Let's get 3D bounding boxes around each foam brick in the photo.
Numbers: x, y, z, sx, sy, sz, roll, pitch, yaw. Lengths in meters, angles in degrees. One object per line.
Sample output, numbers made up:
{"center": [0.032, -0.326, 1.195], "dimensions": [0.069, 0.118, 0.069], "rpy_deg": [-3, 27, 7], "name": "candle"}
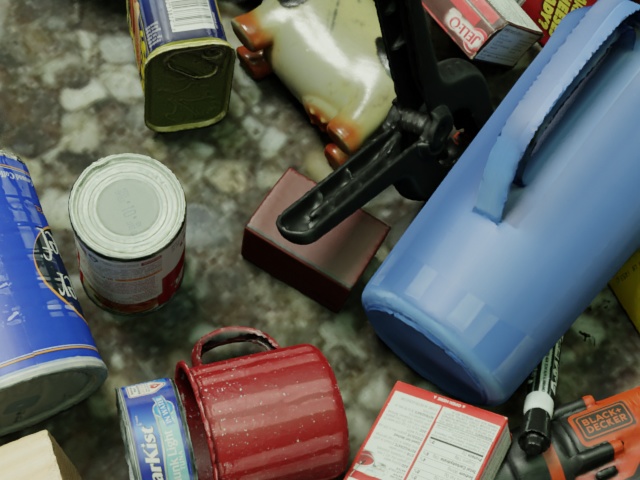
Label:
{"center": [-0.004, 0.001, 0.682], "dimensions": [0.078, 0.053, 0.051], "rpy_deg": [31, 68, 3], "name": "foam brick"}

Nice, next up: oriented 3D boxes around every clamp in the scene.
{"center": [0.061, -0.080, 0.652], "dimensions": [0.036, 0.209, 0.165], "rpy_deg": [28, 109, 30], "name": "clamp"}

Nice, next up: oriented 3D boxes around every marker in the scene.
{"center": [0.136, 0.088, 0.653], "dimensions": [0.020, 0.020, 0.121], "rpy_deg": [24, 35, 1], "name": "marker"}

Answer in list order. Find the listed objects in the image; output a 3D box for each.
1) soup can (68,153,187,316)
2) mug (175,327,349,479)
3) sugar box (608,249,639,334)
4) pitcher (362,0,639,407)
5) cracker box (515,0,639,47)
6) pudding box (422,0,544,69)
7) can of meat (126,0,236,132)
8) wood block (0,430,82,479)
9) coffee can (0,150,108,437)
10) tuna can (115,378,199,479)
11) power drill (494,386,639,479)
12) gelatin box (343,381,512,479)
{"center": [-0.114, -0.001, 0.640], "dimensions": [0.068, 0.102, 0.068], "rpy_deg": [3, 68, -7], "name": "soup can"}
{"center": [-0.038, 0.099, 0.626], "dimensions": [0.081, 0.093, 0.117], "rpy_deg": [-11, 48, -17], "name": "mug"}
{"center": [0.256, 0.078, 0.668], "dimensions": [0.048, 0.093, 0.176], "rpy_deg": [-22, 73, -15], "name": "sugar box"}
{"center": [0.135, -0.025, 0.657], "dimensions": [0.149, 0.145, 0.242], "rpy_deg": [45, 75, -15], "name": "pitcher"}
{"center": [0.155, -0.242, 0.737], "dimensions": [0.072, 0.164, 0.214], "rpy_deg": [-35, 77, -17], "name": "cracker box"}
{"center": [0.102, -0.163, 0.731], "dimensions": [0.039, 0.113, 0.090], "rpy_deg": [-43, 77, 24], "name": "pudding box"}
{"center": [-0.093, -0.132, 0.694], "dimensions": [0.057, 0.102, 0.084], "rpy_deg": [-10, 69, -13], "name": "can of meat"}
{"center": [-0.216, 0.187, 0.545], "dimensions": [0.206, 0.091, 0.090], "rpy_deg": [-22, 64, -10], "name": "wood block"}
{"center": [-0.195, 0.033, 0.614], "dimensions": [0.102, 0.103, 0.140], "rpy_deg": [-21, 73, -15], "name": "coffee can"}
{"center": [-0.092, 0.122, 0.604], "dimensions": [0.033, 0.086, 0.086], "rpy_deg": [-11, 71, -14], "name": "tuna can"}
{"center": [0.170, 0.176, 0.604], "dimensions": [0.184, 0.057, 0.188], "rpy_deg": [-20, 49, -6], "name": "power drill"}
{"center": [0.060, 0.134, 0.618], "dimensions": [0.073, 0.030, 0.089], "rpy_deg": [15, 56, 28], "name": "gelatin box"}
